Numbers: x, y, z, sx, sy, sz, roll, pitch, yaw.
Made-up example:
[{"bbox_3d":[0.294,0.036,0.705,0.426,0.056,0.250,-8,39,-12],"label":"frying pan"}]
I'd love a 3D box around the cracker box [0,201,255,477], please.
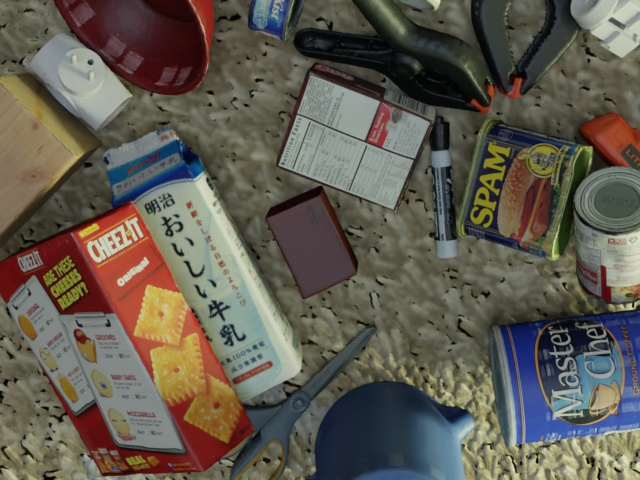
[{"bbox_3d":[-0.167,0.088,0.886,0.164,0.072,0.213,-17,103,49],"label":"cracker box"}]

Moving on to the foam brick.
[{"bbox_3d":[-0.006,0.001,0.910,0.053,0.051,0.078,-23,99,7],"label":"foam brick"}]

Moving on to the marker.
[{"bbox_3d":[0.105,-0.045,0.911,0.020,0.020,0.121,-5,101,4],"label":"marker"}]

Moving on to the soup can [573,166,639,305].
[{"bbox_3d":[0.240,-0.003,0.862,0.068,0.068,0.102,-14,142,5],"label":"soup can"}]

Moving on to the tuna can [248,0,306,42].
[{"bbox_3d":[-0.029,-0.204,0.854,0.034,0.086,0.086,19,101,1],"label":"tuna can"}]

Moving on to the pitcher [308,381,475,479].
[{"bbox_3d":[0.047,0.207,0.849,0.145,0.243,0.149,19,95,1],"label":"pitcher"}]

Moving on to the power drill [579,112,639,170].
[{"bbox_3d":[0.305,-0.126,0.865,0.188,0.057,0.184,-42,95,10],"label":"power drill"}]

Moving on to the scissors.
[{"bbox_3d":[-0.039,0.141,0.957,0.096,0.016,0.202,29,101,-3],"label":"scissors"}]

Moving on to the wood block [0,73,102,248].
[{"bbox_3d":[-0.295,-0.035,0.898,0.206,0.091,0.090,-44,96,10],"label":"wood block"}]

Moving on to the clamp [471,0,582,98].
[{"bbox_3d":[0.166,-0.222,0.861,0.164,0.036,0.210,15,104,-9],"label":"clamp"}]

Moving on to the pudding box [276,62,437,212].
[{"bbox_3d":[0.029,-0.085,0.891,0.113,0.039,0.090,22,115,1],"label":"pudding box"}]

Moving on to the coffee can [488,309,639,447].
[{"bbox_3d":[0.218,0.114,0.894,0.140,0.103,0.103,-7,101,4],"label":"coffee can"}]

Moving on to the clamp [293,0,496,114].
[{"bbox_3d":[0.069,-0.156,0.852,0.171,0.120,0.039,20,72,-5],"label":"clamp"}]

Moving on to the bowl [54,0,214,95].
[{"bbox_3d":[-0.140,-0.195,0.851,0.162,0.162,0.055,42,58,-5],"label":"bowl"}]

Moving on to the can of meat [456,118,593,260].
[{"bbox_3d":[0.168,-0.041,0.874,0.084,0.057,0.102,19,104,26],"label":"can of meat"}]
